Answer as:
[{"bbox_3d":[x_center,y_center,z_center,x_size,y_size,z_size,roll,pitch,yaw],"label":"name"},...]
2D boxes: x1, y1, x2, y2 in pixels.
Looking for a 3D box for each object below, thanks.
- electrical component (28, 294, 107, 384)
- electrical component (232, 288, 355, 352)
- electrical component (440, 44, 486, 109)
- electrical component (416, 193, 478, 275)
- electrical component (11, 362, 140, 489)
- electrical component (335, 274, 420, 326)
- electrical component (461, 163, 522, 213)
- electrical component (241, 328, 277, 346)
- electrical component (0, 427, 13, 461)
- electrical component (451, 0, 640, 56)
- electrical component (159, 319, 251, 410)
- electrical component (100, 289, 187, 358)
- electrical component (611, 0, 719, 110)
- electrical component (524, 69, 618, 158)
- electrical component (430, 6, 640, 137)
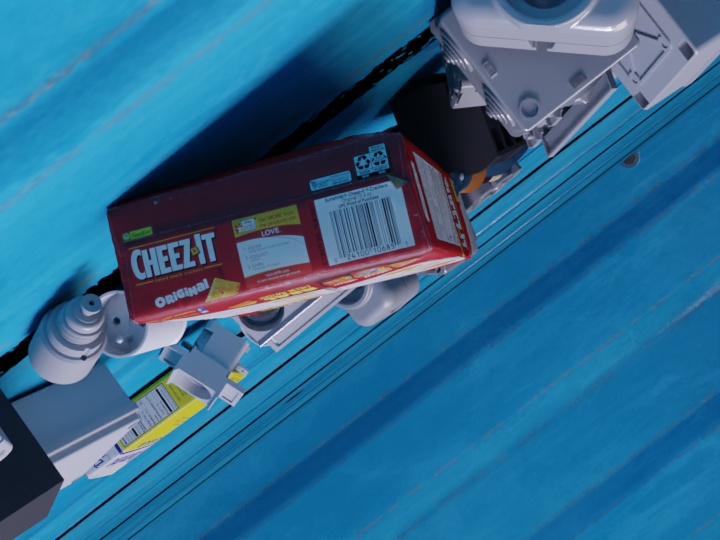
[{"bbox_3d":[-0.170,0.037,0.637,0.040,0.040,0.078,-31,170,-40],"label":"electrical component"},{"bbox_3d":[-0.046,-0.006,0.828,0.121,0.078,0.063,-39,-159,12],"label":"electrical component"},{"bbox_3d":[0.086,-0.131,0.687,0.064,0.081,0.042,-8,166,-7],"label":"electrical component"},{"bbox_3d":[0.063,-0.049,1.008,0.061,0.096,0.062,-32,-160,-37],"label":"electrical component"},{"bbox_3d":[-0.241,0.133,0.815,0.109,0.056,0.109,-42,171,32],"label":"electrical component"},{"bbox_3d":[0.000,0.000,0.978,0.054,0.095,0.059,-44,170,36],"label":"electrical component"},{"bbox_3d":[0.109,-0.096,1.048,0.078,0.057,0.058,-37,172,-10],"label":"electrical component"},{"bbox_3d":[-0.084,0.042,1.035,0.055,0.048,0.066,-41,176,-42],"label":"electrical component"},{"bbox_3d":[-0.227,0.081,0.564,0.054,0.059,0.095,-35,172,-17],"label":"electrical component"},{"bbox_3d":[0.098,-0.147,0.563,0.059,0.095,0.053,7,90,-79],"label":"electrical component"},{"bbox_3d":[-0.135,0.083,0.961,0.063,0.081,0.042,-59,-175,-30],"label":"electrical component"},{"bbox_3d":[-0.142,0.032,0.720,0.043,0.043,0.081,-40,172,16],"label":"electrical component"},{"bbox_3d":[0.215,-0.190,0.791,0.056,0.108,0.108,-33,172,-12],"label":"electrical component"},{"bbox_3d":[0.162,-0.155,0.910,0.063,0.078,0.121,-11,163,-20],"label":"electrical component"},{"bbox_3d":[0.102,-0.138,0.628,0.100,0.099,0.048,-38,-175,5],"label":"electrical component"}]
